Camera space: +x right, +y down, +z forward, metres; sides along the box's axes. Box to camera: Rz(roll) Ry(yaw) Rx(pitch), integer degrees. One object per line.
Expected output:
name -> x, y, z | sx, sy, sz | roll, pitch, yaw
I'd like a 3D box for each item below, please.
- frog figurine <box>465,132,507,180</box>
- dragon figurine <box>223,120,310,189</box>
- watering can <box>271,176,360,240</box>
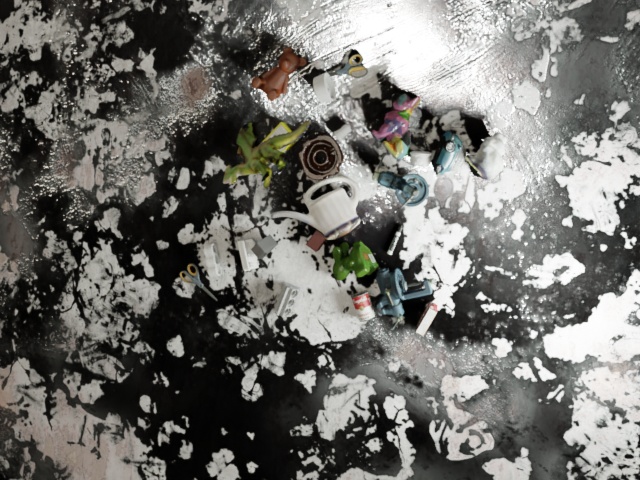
frog figurine -> 0.602, -0.292, 1.801 | 0.159, 0.125, 0.135 | -39, 119, 7
dragon figurine -> -0.231, -0.355, 1.976 | 0.245, 0.122, 0.406 | 44, 105, 16
watering can -> 0.006, -0.099, 1.961 | 0.348, 0.103, 0.225 | -29, 86, -3
